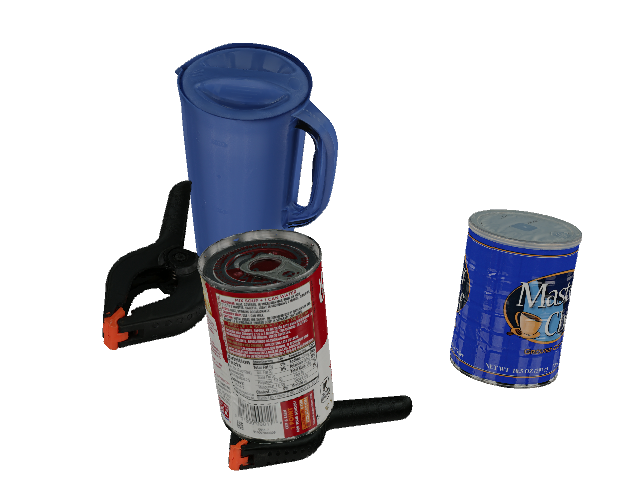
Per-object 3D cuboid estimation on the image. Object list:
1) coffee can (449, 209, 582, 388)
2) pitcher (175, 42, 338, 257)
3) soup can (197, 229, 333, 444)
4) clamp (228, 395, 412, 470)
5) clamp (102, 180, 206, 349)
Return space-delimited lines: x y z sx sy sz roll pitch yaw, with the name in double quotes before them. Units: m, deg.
"coffee can" 0.180 0.052 0.991 0.103 0.140 0.103 5 17 -2
"pitcher" -0.071 -0.070 1.117 0.145 0.243 0.149 -8 44 -12
"soup can" -0.029 0.054 0.599 0.068 0.102 0.068 -4 26 2
"clamp" -0.013 0.180 1.092 0.165 0.036 0.209 17 28 25
"clamp" -0.111 0.016 0.808 0.120 0.039 0.171 31 44 29
